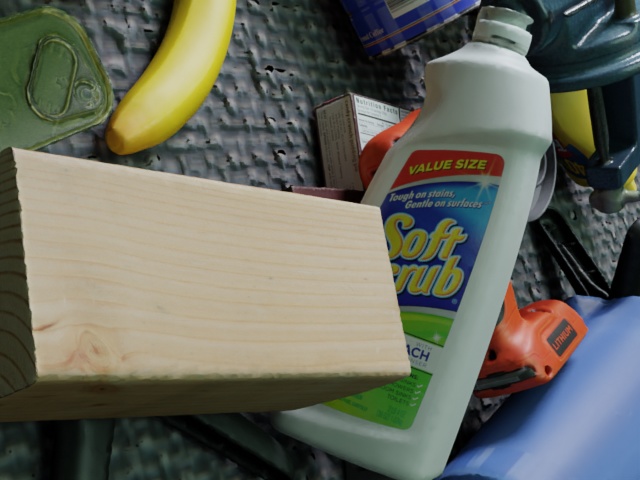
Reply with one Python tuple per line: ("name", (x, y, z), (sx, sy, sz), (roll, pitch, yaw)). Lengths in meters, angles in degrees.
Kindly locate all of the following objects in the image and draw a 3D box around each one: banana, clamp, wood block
("banana", (-0.081, -0.127, 0.616), (0.069, 0.037, 0.198), (21, 61, -33))
("clamp", (0.233, 0.051, 0.830), (0.039, 0.120, 0.171), (-25, 98, -18))
("clamp", (-0.096, 0.067, 0.527), (0.164, 0.036, 0.210), (-17, 88, -48))
("wood block", (-0.064, 0.029, 0.478), (0.205, 0.090, 0.091), (6, 68, -46))

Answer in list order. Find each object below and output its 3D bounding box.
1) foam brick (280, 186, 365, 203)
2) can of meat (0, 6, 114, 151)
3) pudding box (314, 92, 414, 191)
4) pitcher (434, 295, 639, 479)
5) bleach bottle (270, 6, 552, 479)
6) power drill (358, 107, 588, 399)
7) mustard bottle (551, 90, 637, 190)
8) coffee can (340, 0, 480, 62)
("foam brick", (-0.004, 0.001, 0.638), (0.078, 0.051, 0.053), (3, 72, -47))
("can of meat", (-0.157, -0.054, 0.471), (0.101, 0.084, 0.057), (-35, 101, -47))
("pudding box", (0.044, -0.035, 0.712), (0.089, 0.039, 0.113), (7, 69, -46))
("pitcher", (0.184, 0.152, 0.722), (0.242, 0.149, 0.145), (-31, 126, -44))
("bleach bottle", (0.057, -0.003, 0.580), (0.068, 0.103, 0.251), (6, 102, -68))
("power drill", (0.109, -0.006, 0.698), (0.184, 0.057, 0.187), (-32, 97, -53))
("mustard bottle", (0.203, -0.098, 0.870), (0.058, 0.096, 0.191), (-46, 119, 2))
("coffee can", (0.047, -0.209, 0.731), (0.102, 0.103, 0.140), (-40, 106, -46))
